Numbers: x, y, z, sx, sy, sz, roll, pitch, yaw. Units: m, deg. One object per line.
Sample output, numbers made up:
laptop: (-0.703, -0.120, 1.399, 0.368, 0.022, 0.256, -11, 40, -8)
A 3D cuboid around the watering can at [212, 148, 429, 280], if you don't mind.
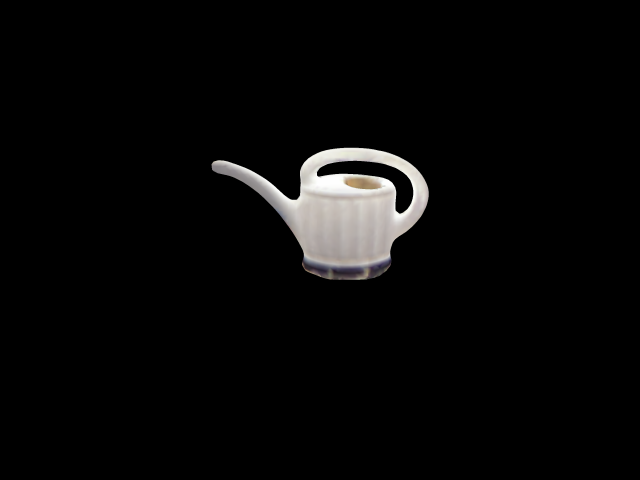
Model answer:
watering can: (0.003, -0.043, 0.850, 0.348, 0.220, 0.106, 0, 22, 0)
